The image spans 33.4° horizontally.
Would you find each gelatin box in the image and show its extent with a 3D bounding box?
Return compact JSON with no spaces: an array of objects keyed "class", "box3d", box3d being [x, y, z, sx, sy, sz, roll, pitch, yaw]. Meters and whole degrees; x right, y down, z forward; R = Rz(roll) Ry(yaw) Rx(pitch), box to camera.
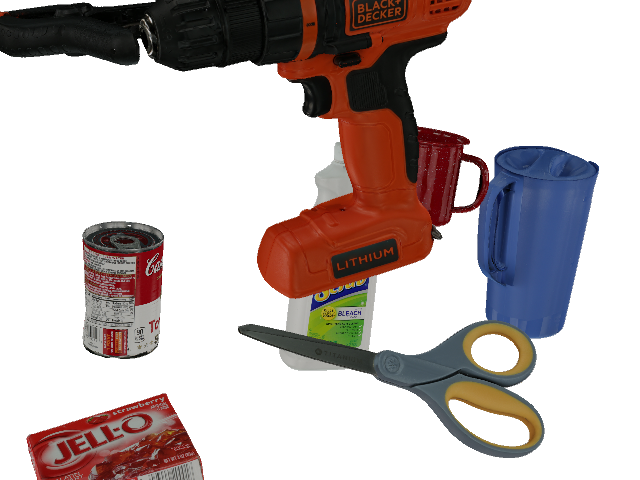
[{"class":"gelatin box","box3d":[-0.121,0.130,0.625,0.089,0.030,0.073,-15,27,-18]}]

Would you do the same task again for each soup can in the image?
[{"class":"soup can","box3d":[-0.171,0.043,0.917,0.068,0.102,0.068,5,20,-2]}]

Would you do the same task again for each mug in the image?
[{"class":"mug","box3d":[0.100,-0.059,1.003,0.117,0.081,0.093,11,15,14]}]

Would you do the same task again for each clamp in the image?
[{"class":"clamp","box3d":[-0.170,-0.160,0.798,0.172,0.039,0.120,11,23,29]}]

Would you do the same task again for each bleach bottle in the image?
[{"class":"bleach bottle","box3d":[0.014,0.016,1.180,0.102,0.251,0.068,0,17,-16]}]

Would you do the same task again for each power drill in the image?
[{"class":"power drill","box3d":[-0.001,-0.063,0.583,0.184,0.188,0.057,-15,35,-20]}]

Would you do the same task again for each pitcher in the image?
[{"class":"pitcher","box3d":[0.277,0.006,1.414,0.149,0.243,0.145,5,24,5]}]

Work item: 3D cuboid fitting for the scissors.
[{"class":"scissors","box3d":[0.056,0.066,0.669,0.201,0.096,0.016,29,-30,-4]}]
